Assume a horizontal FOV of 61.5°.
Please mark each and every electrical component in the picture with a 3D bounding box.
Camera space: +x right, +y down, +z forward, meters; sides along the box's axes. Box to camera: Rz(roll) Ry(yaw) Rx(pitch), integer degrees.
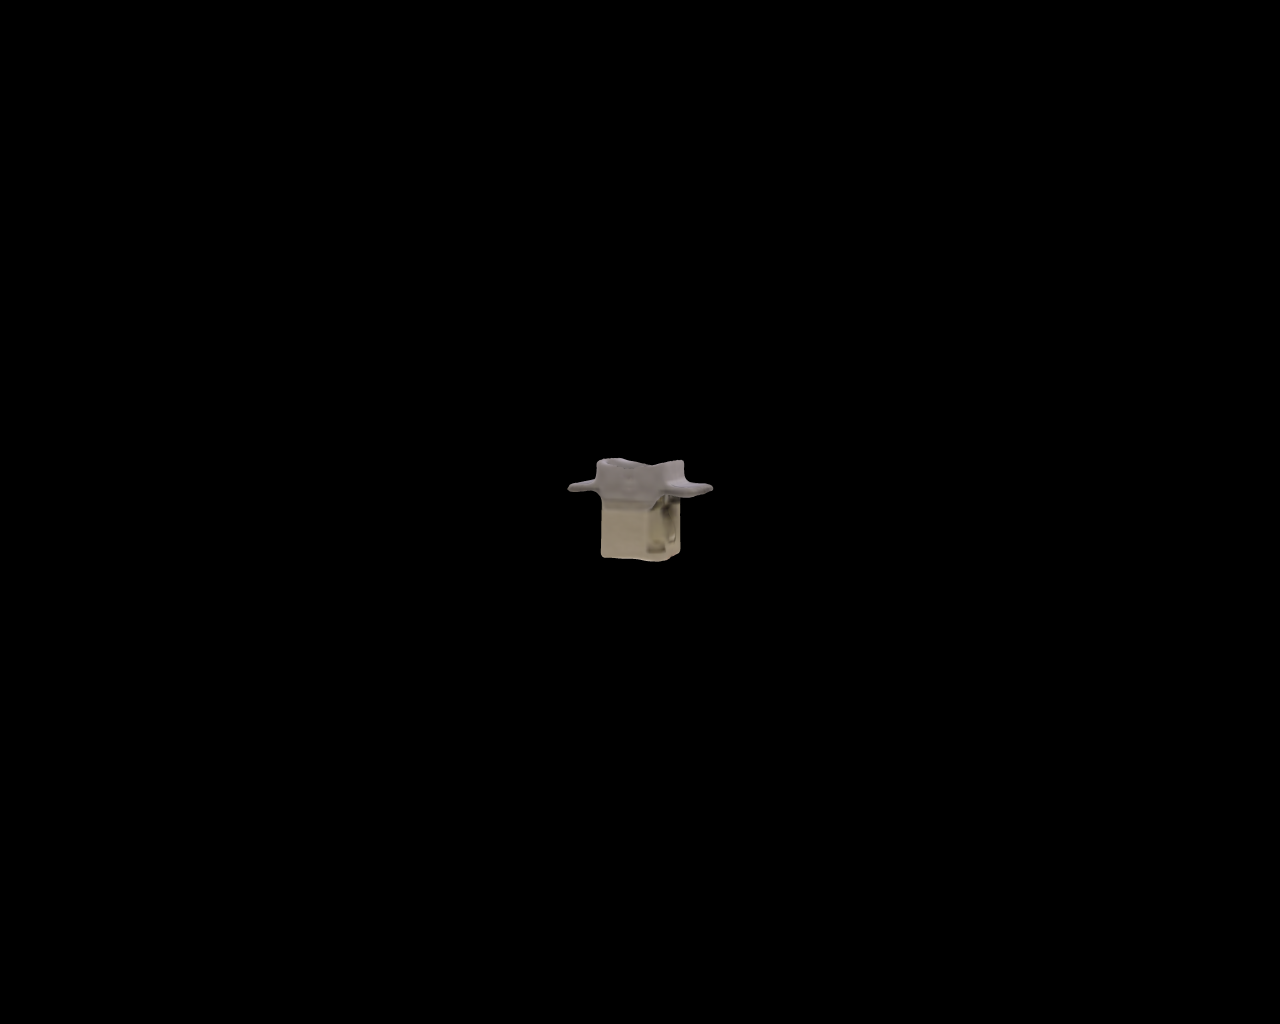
[{"bbox_3d":[0.001,-0.003,0.650,0.081,0.063,0.042,3,8,22],"label":"electrical component"}]
